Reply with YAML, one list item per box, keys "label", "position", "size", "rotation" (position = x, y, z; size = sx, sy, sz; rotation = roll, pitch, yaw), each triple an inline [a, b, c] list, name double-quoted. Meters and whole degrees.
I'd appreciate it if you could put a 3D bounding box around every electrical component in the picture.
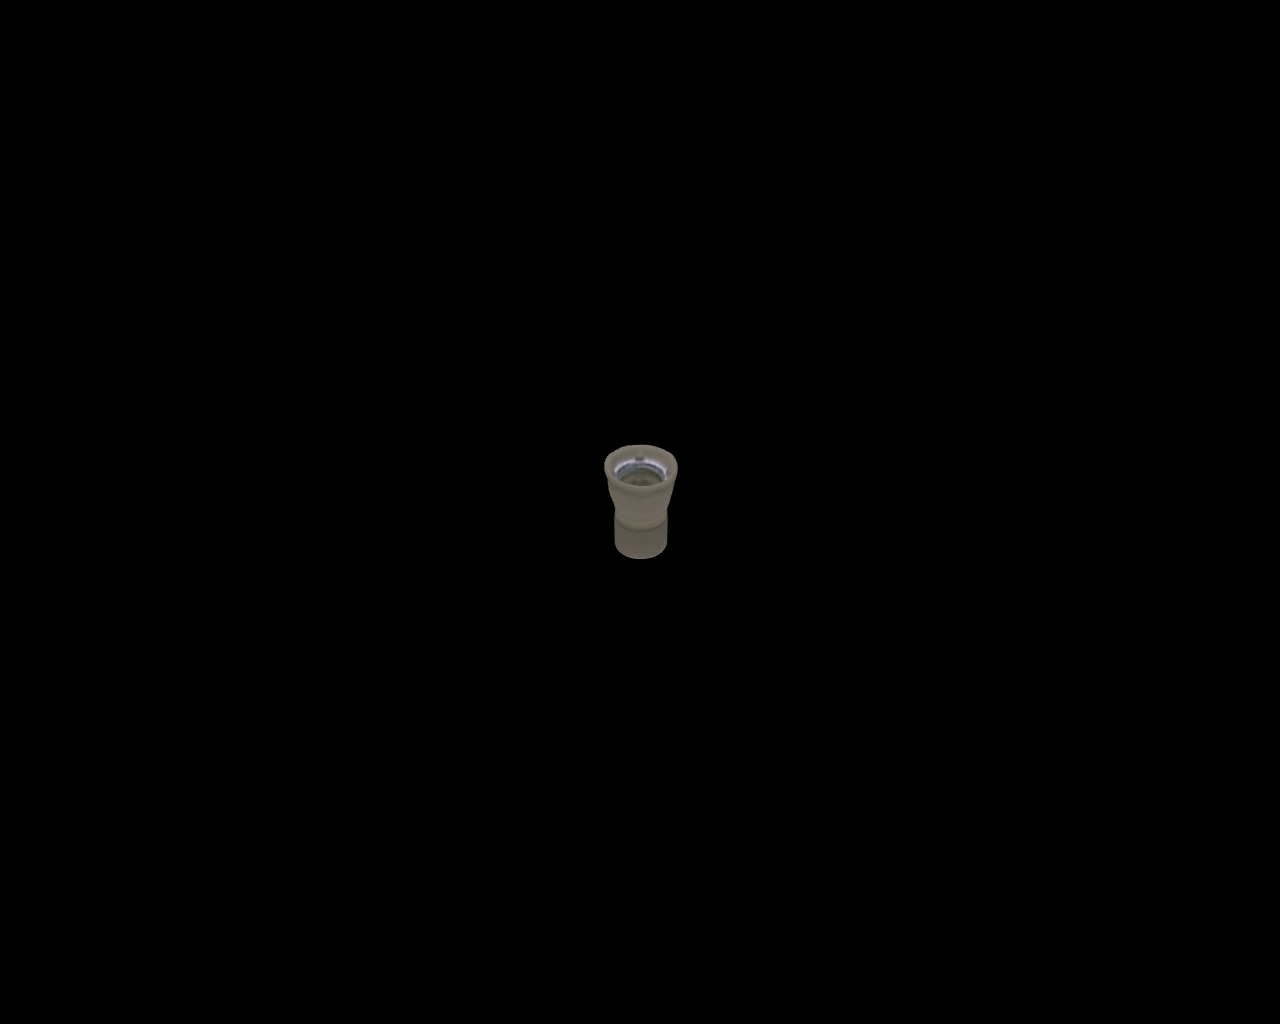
- label: "electrical component"
  position: [0.001, -0.003, 0.650]
  size: [0.044, 0.065, 0.044]
  rotation: [0, 37, 0]
